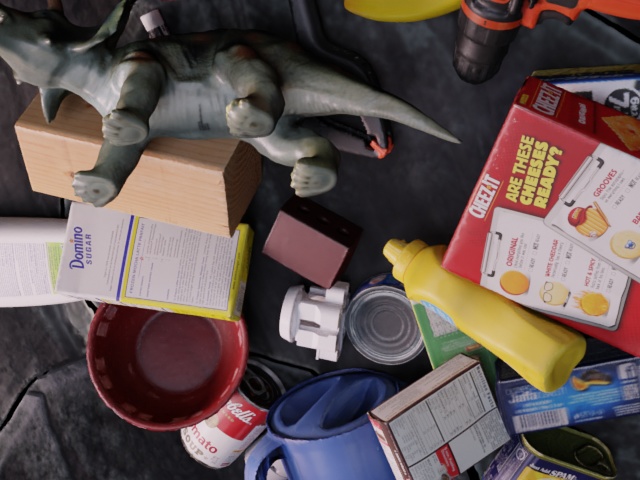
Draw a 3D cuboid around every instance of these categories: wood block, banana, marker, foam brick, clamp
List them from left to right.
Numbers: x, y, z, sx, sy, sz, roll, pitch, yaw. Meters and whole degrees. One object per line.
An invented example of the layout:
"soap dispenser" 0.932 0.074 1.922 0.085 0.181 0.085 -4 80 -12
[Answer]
"wood block" -0.167 -0.083 1.004 0.206 0.090 0.091 13 139 13
"marker" -0.136 -0.161 1.019 0.020 0.020 0.121 -21 102 23
"clamp" -0.020 -0.147 0.976 0.165 0.036 0.210 -39 91 26
"foam brick" -0.007 0.001 1.017 0.078 0.053 0.051 29 115 5
"banana" 0.101 -0.221 0.885 0.069 0.037 0.198 50 141 -11

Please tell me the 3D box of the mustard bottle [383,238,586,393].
"mustard bottle" 0.133 0.055 0.919 0.192 0.096 0.058 35 97 25

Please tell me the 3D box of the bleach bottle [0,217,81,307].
"bleach bottle" -0.274 0.028 1.110 0.251 0.068 0.102 2 114 14

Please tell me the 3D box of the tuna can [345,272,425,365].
"tuna can" 0.068 0.077 1.031 0.086 0.033 0.086 6 111 16

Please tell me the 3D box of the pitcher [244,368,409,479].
"pitcher" 0.032 0.264 1.055 0.149 0.145 0.243 -10 109 18

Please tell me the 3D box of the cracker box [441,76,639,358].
"cracker box" 0.226 -0.011 0.842 0.214 0.072 0.164 25 126 7

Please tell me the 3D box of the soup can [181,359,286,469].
"soup can" -0.090 0.180 1.101 0.068 0.068 0.102 41 116 0

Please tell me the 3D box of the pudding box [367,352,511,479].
"pudding box" 0.111 0.170 0.977 0.113 0.039 0.090 -30 107 -20

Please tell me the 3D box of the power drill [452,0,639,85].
"power drill" 0.199 -0.166 0.806 0.188 0.057 0.184 21 143 8

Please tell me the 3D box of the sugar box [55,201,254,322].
"sugar box" -0.158 0.021 1.028 0.176 0.048 0.093 8 80 9

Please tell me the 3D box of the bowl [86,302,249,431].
"bowl" -0.146 0.108 1.063 0.162 0.055 0.162 -1 81 5

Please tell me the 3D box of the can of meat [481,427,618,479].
"can of meat" 0.215 0.223 1.014 0.102 0.057 0.084 21 118 -13
